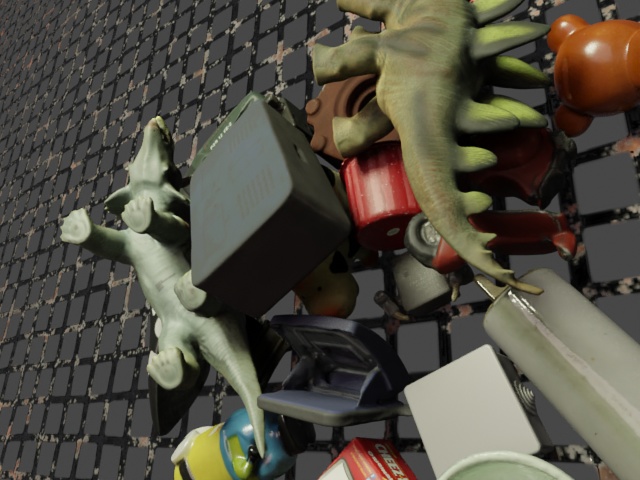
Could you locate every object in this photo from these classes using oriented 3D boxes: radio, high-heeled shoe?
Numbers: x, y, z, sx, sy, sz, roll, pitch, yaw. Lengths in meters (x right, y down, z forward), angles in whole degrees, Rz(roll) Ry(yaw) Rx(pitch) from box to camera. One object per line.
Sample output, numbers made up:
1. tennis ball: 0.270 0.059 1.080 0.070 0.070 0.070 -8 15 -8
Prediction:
1. radio: -0.063 -0.039 0.529 0.131 0.073 0.230 -45 30 15
2. high-heeled shoe: -0.214 0.126 0.732 0.145 0.086 0.248 -3 65 43

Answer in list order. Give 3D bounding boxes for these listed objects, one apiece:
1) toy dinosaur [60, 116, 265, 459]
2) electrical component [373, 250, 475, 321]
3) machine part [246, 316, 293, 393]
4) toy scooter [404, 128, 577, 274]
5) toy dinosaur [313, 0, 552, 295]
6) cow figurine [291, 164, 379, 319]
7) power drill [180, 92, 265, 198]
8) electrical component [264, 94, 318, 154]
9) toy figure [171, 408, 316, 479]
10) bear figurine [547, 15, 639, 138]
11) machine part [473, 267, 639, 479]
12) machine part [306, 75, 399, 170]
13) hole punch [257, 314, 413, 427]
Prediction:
1. toy dinosaur: -0.152 0.052 0.617 0.131 0.192 0.405 -33 76 11
2. electrical component: 0.102 0.039 0.523 0.102 0.045 0.078 -26 58 29
3. machine part: -0.092 0.119 0.659 0.139 0.039 0.084 36 102 42
4. toy scooter: 0.168 -0.041 0.468 0.135 0.075 0.184 17 67 39
5. toy dinosaur: 0.098 -0.149 0.478 0.199 0.105 0.471 -7 54 20
6. cow figurine: -0.001 -0.002 0.572 0.085 0.127 0.195 -33 51 29
7. power drill: -0.108 -0.078 0.738 0.232 0.086 0.208 -55 40 8
8. electrical component: -0.033 -0.147 0.683 0.021 0.094 0.063 -37 51 20
9. toy figure: -0.087 0.231 0.577 0.180 0.082 0.089 -27 55 26
10. bear figurine: 0.285 -0.142 0.419 0.196 0.132 0.120 -162 60 -72
11. machine part: 0.203 0.101 0.390 0.079 0.079 0.243 -49 48 13
12. machine part: 0.065 -0.156 0.632 0.179 0.056 0.179 -16 62 33
13. hole punch: 0.016 0.121 0.511 0.142 0.115 0.092 -6 74 40
